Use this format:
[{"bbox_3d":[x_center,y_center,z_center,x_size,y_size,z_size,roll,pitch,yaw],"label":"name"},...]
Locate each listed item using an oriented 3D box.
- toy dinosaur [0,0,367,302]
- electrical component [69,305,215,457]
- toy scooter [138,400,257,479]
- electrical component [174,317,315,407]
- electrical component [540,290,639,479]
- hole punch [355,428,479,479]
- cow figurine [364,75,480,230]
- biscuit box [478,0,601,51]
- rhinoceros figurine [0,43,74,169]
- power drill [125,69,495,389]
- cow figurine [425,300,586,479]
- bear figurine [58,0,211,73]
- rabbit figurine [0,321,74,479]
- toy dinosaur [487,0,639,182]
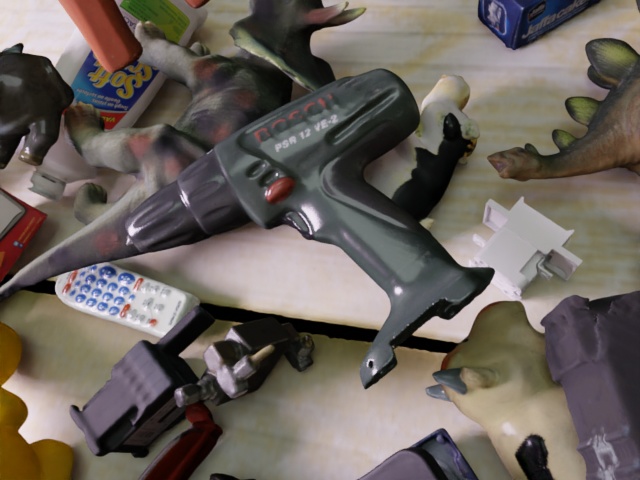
[{"bbox_3d":[-0.104,-0.081,0.476,0.192,0.131,0.404,24,81,20],"label":"toy dinosaur"},{"bbox_3d":[-0.122,0.110,0.419,0.119,0.074,0.048,-41,65,-10],"label":"electrical component"},{"bbox_3d":[-0.081,0.194,0.377,0.184,0.075,0.135,17,71,22],"label":"toy scooter"},{"bbox_3d":[-0.049,0.092,0.402,0.045,0.102,0.078,40,105,25],"label":"electrical component"},{"bbox_3d":[0.208,0.083,0.300,0.134,0.058,0.115,-7,65,-4],"label":"electrical component"},{"bbox_3d":[0.064,0.197,0.348,0.116,0.092,0.142,-41,69,18],"label":"hole punch"},{"bbox_3d":[0.081,-0.063,0.451,0.167,0.068,0.098,-42,71,-4],"label":"cow figurine"},{"bbox_3d":[0.248,-0.260,0.503,0.203,0.059,0.063,-31,66,-2],"label":"biscuit box"},{"bbox_3d":[-0.282,-0.123,0.459,0.191,0.073,0.112,14,83,42],"label":"rhinoceros figurine"},{"bbox_3d":[-0.001,-0.001,0.380,0.232,0.086,0.207,-37,66,-3],"label":"power drill"},{"bbox_3d":[0.151,0.132,0.352,0.127,0.085,0.195,-15,67,-2],"label":"cow figurine"},{"bbox_3d":[-0.171,-0.235,0.448,0.120,0.131,0.196,-38,29,3],"label":"bear figurine"},{"bbox_3d":[-0.288,0.129,0.415,0.122,0.162,0.173,-25,46,10],"label":"rabbit figurine"},{"bbox_3d":[0.348,-0.137,0.413,0.472,0.105,0.199,-17,62,-1],"label":"toy dinosaur"}]
